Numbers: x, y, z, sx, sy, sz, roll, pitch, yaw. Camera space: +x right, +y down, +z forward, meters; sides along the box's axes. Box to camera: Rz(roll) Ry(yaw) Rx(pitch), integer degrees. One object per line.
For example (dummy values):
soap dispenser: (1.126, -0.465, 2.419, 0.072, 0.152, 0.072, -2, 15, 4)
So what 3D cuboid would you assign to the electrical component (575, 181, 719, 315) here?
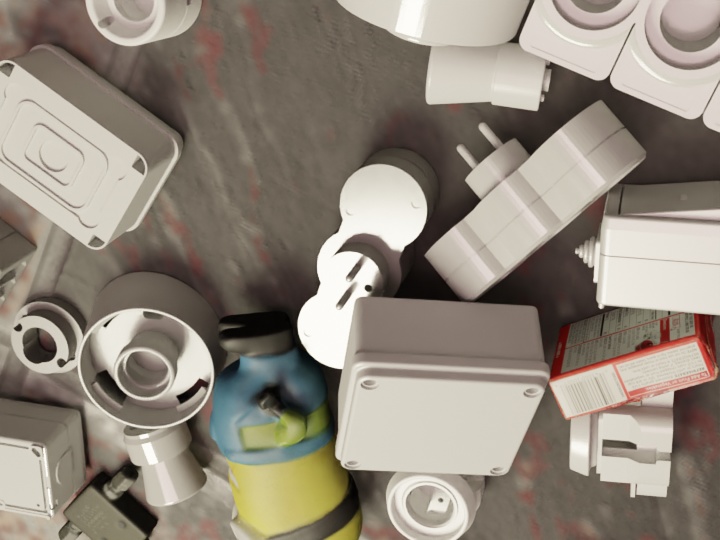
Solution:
electrical component: (0.168, -0.016, 0.590, 0.096, 0.061, 0.061, 5, 113, 15)

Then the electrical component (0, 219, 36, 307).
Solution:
electrical component: (-0.280, -0.002, 0.738, 0.076, 0.047, 0.083, 39, 116, -1)

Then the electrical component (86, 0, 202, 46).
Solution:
electrical component: (-0.127, -0.159, 0.627, 0.055, 0.047, 0.055, 6, 113, 14)

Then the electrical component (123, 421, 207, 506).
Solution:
electrical component: (-0.136, 0.130, 0.750, 0.045, 0.045, 0.055, -11, 108, 20)

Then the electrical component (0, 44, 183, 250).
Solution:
electrical component: (-0.177, -0.078, 0.670, 0.113, 0.057, 0.078, 36, 117, 0)

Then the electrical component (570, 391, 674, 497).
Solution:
electrical component: (0.156, 0.095, 0.643, 0.057, 0.058, 0.078, 2, 113, 13)

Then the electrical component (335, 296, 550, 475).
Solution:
electrical component: (0.044, 0.070, 0.630, 0.109, 0.056, 0.108, 3, 141, -5)

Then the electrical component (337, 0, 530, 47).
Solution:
electrical component: (0.037, -0.150, 0.551, 0.108, 0.108, 0.060, 19, 121, 9)

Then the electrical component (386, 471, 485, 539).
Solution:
electrical component: (0.049, 0.139, 0.692, 0.058, 0.057, 0.078, 3, 112, 15)

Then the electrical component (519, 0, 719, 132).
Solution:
electrical component: (0.168, -0.129, 0.544, 0.150, 0.061, 0.089, 24, 116, 6)

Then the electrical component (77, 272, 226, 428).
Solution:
electrical component: (-0.140, 0.055, 0.723, 0.099, 0.064, 0.099, 1, 114, 2)

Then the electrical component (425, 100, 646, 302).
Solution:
electrical component: (0.084, -0.048, 0.601, 0.073, 0.052, 0.138, 51, 124, 7)

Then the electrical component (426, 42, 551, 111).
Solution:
electrical component: (0.072, -0.109, 0.593, 0.065, 0.044, 0.044, 10, 114, 8)

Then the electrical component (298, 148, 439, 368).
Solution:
electrical component: (0.000, 0.000, 0.640, 0.052, 0.073, 0.138, 23, 116, 6)

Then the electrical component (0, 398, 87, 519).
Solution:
electrical component: (-0.251, 0.131, 0.775, 0.096, 0.061, 0.061, 6, 113, 14)
